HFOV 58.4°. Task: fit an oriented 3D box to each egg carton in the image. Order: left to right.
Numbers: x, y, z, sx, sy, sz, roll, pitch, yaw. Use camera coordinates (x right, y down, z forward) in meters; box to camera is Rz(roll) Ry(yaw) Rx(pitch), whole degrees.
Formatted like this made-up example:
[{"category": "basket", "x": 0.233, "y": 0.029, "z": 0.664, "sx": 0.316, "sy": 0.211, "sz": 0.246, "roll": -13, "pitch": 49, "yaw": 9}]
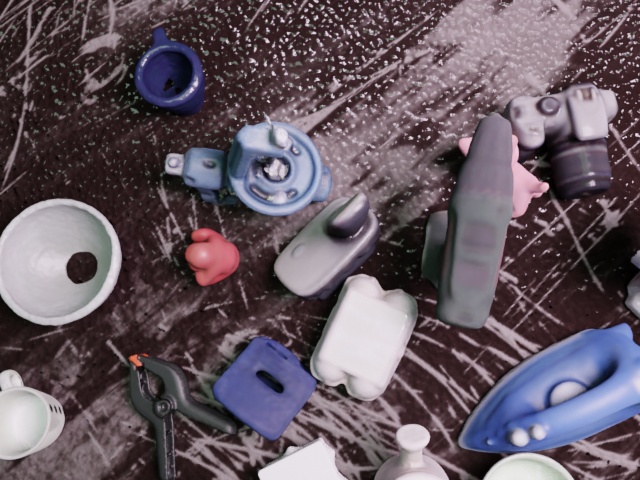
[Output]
[{"category": "egg carton", "x": 0.058, "y": 0.125, "z": 0.738, "sx": 0.107, "sy": 0.069, "sz": 0.150, "roll": 23, "pitch": 83, "yaw": 7}]

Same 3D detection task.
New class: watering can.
[{"category": "watering can", "x": 0.108, "y": 0.302, "z": 0.644, "sx": 0.101, "sy": 0.194, "sz": 0.173, "roll": -26, "pitch": 80, "yaw": -1}]

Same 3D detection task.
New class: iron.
[{"category": "iron", "x": 0.290, "y": 0.197, "z": 0.677, "sx": 0.258, "sy": 0.141, "sz": 0.118, "roll": -27, "pitch": 80, "yaw": -1}]

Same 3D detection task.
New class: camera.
[{"category": "camera", "x": 0.321, "y": -0.125, "z": 0.748, "sx": 0.143, "sy": 0.101, "sz": 0.137, "roll": -8, "pitch": 80, "yaw": 2}]

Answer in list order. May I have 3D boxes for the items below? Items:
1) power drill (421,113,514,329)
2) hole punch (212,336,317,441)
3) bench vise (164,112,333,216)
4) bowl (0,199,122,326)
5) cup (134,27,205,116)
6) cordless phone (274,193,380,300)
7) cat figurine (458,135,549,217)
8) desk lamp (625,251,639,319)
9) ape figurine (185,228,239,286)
[{"category": "power drill", "x": 0.173, "y": -0.010, "z": 0.683, "sx": 0.075, "sy": 0.208, "sz": 0.230, "roll": 8, "pitch": 81, "yaw": 5}, {"category": "hole punch", "x": -0.068, "y": 0.183, "z": 0.725, "sx": 0.108, "sy": 0.091, "sz": 0.101, "roll": 36, "pitch": 85, "yaw": 8}, {"category": "bench vise", "x": -0.092, "y": -0.084, "z": 0.704, "sx": 0.207, "sy": 0.220, "sz": 0.121, "roll": -14, "pitch": 80, "yaw": 1}, {"category": "bowl", "x": -0.339, "y": 0.032, "z": 0.772, "sx": 0.167, "sy": 0.075, "sz": 0.167, "roll": 0, "pitch": 81, "yaw": 3}, {"category": "cup", "x": -0.201, "y": -0.224, "z": 0.796, "sx": 0.091, "sy": 0.095, "sz": 0.118, "roll": -17, "pitch": 80, "yaw": 1}, {"category": "cordless phone", "x": 0.006, "y": 0.003, "z": 0.702, "sx": 0.094, "sy": 0.185, "sz": 0.147, "roll": 41, "pitch": 85, "yaw": 9}, {"category": "cat figurine", "x": 0.238, "y": -0.096, "z": 0.739, "sx": 0.127, "sy": 0.118, "sz": 0.067, "roll": 40, "pitch": 85, "yaw": 9}, {"category": "desk lamp", "x": 0.446, "y": 0.045, "z": 0.656, "sx": 0.118, "sy": 0.213, "sz": 0.203, "roll": -43, "pitch": 81, "yaw": -4}, {"category": "ape figurine", "x": -0.149, "y": 0.022, "z": 0.755, "sx": 0.076, "sy": 0.092, "sz": 0.078, "roll": 12, "pitch": 82, "yaw": 5}]
